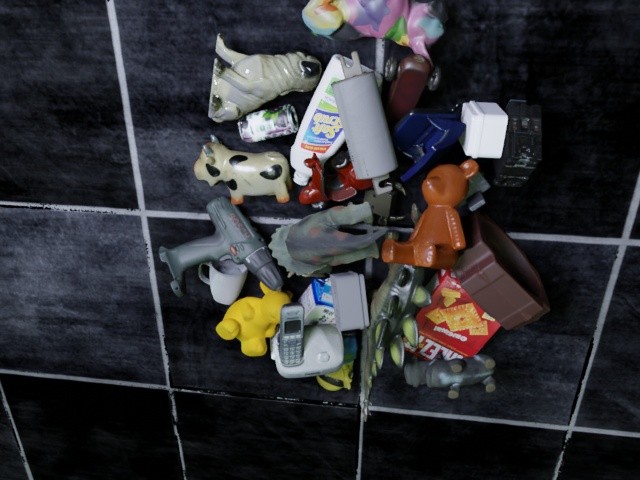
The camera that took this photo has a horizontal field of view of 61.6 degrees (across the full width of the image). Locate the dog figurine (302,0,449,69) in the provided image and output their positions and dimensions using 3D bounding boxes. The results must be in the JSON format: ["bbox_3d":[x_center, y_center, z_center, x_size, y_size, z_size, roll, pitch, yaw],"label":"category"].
[{"bbox_3d":[0.103,-0.361,0.900,0.191,0.108,0.219,-39,108,22],"label":"dog figurine"}]

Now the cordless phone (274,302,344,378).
[{"bbox_3d":[-0.021,0.190,1.097,0.147,0.089,0.184,-4,127,-10],"label":"cordless phone"}]

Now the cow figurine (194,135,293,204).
[{"bbox_3d":[-0.156,-0.140,1.061,0.195,0.085,0.127,1,122,11],"label":"cow figurine"}]

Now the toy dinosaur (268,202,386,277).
[{"bbox_3d":[0.000,0.002,0.992,0.192,0.405,0.131,-19,86,-3],"label":"toy dinosaur"}]

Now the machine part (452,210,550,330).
[{"bbox_3d":[0.330,0.056,1.017,0.201,0.201,0.087,42,117,-13],"label":"machine part"}]

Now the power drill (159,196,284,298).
[{"bbox_3d":[-0.208,0.040,1.092,0.207,0.086,0.232,-28,79,1],"label":"power drill"}]

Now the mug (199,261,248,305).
[{"bbox_3d":[-0.216,0.088,1.186,0.110,0.081,0.107,11,125,0],"label":"mug"}]

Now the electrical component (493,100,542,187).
[{"bbox_3d":[0.343,-0.173,0.940,0.058,0.134,0.114,5,160,3],"label":"electrical component"}]

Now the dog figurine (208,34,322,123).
[{"bbox_3d":[-0.103,-0.274,0.987,0.190,0.121,0.172,8,153,-14],"label":"dog figurine"}]

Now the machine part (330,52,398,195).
[{"bbox_3d":[0.076,-0.193,0.913,0.079,0.079,0.243,-12,108,14],"label":"machine part"}]

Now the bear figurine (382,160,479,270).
[{"bbox_3d":[0.197,-0.048,0.924,0.120,0.132,0.195,10,92,49],"label":"bear figurine"}]

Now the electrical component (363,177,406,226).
[{"bbox_3d":[0.129,-0.076,1.074,0.078,0.045,0.102,16,119,33],"label":"electrical component"}]

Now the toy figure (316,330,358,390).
[{"bbox_3d":[0.040,0.265,1.235,0.089,0.082,0.180,11,121,12],"label":"toy figure"}]

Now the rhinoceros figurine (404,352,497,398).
[{"bbox_3d":[0.272,0.269,1.113,0.190,0.112,0.073,-5,102,-3],"label":"rhinoceros figurine"}]

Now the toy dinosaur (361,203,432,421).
[{"bbox_3d":[0.143,0.148,1.090,0.105,0.199,0.470,9,116,-3],"label":"toy dinosaur"}]

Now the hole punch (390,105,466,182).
[{"bbox_3d":[0.191,-0.167,0.948,0.116,0.092,0.142,-10,156,-30],"label":"hole punch"}]

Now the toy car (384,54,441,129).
[{"bbox_3d":[0.144,-0.247,0.940,0.089,0.053,0.202,8,157,-3],"label":"toy car"}]

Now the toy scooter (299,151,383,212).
[{"bbox_3d":[0.035,-0.128,1.002,0.184,0.075,0.135,-26,146,5],"label":"toy scooter"}]

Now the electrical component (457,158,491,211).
[{"bbox_3d":[0.272,-0.098,0.996,0.075,0.119,0.047,-36,107,25],"label":"electrical component"}]

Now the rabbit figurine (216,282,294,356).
[{"bbox_3d":[-0.114,0.157,1.162,0.122,0.162,0.173,45,136,-12],"label":"rabbit figurine"}]
